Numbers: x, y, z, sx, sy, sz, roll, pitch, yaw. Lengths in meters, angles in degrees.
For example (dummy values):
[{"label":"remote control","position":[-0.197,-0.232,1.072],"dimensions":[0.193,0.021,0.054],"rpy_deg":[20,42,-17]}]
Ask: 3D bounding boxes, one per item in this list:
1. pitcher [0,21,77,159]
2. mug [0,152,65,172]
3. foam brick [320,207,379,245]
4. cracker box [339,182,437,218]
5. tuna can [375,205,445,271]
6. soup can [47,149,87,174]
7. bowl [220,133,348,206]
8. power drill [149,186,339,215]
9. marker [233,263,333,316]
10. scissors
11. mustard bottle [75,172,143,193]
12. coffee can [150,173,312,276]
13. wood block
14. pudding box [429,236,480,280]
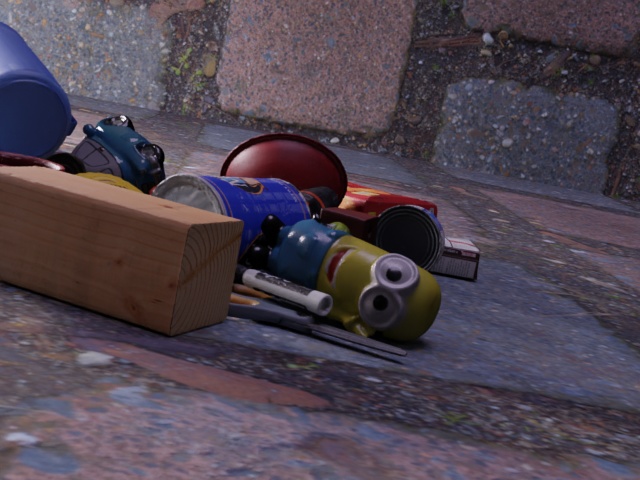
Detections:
[{"label":"pitcher","position":[-0.363,-0.168,1.245],"dimensions":[0.149,0.145,0.243],"rpy_deg":[-21,30,-20]},{"label":"mug","position":[-0.293,-0.038,1.019],"dimensions":[0.093,0.081,0.117],"rpy_deg":[11,9,0]},{"label":"foam brick","position":[0.027,0.007,1.141],"dimensions":[0.051,0.078,0.053],"rpy_deg":[13,9,19]},{"label":"cracker box","position":[0.030,-0.044,1.474],"dimensions":[0.214,0.072,0.163],"rpy_deg":[18,11,40]},{"label":"tuna can","position":[0.101,0.002,1.239],"dimensions":[0.086,0.086,0.033],"rpy_deg":[14,8,16]},{"label":"soup can","position":[-0.331,-0.080,1.272],"dimensions":[0.068,0.068,0.102],"rpy_deg":[3,12,-42]},{"label":"bowl","position":[-0.047,-0.055,1.323],"dimensions":[0.162,0.162,0.055],"rpy_deg":[10,45,-7]},{"label":"power drill","position":[-0.086,-0.036,1.217],"dimensions":[0.188,0.057,0.184],"rpy_deg":[6,15,20]},{"label":"marker","position":[-0.040,0.041,0.935],"dimensions":[0.121,0.020,0.020],"rpy_deg":[18,11,38]},{"label":"scissors","position":[-0.019,0.066,0.926],"dimensions":[0.202,0.016,0.096],"rpy_deg":[13,9,8]},{"label":"mustard bottle","position":[-0.214,-0.027,1.120],"dimensions":[0.096,0.058,0.192],"rpy_deg":[7,10,-27]},{"label":"coffee can","position":[-0.088,-0.011,1.040],"dimensions":[0.103,0.103,0.140],"rpy_deg":[17,11,33]},{"label":"wood block","position":[-0.180,0.003,0.883],"dimensions":[0.206,0.090,0.090],"rpy_deg":[15,9,23]},{"label":"pudding box","position":[0.152,0.016,1.358],"dimensions":[0.090,0.039,0.113],"rpy_deg":[9,7,-2]}]
